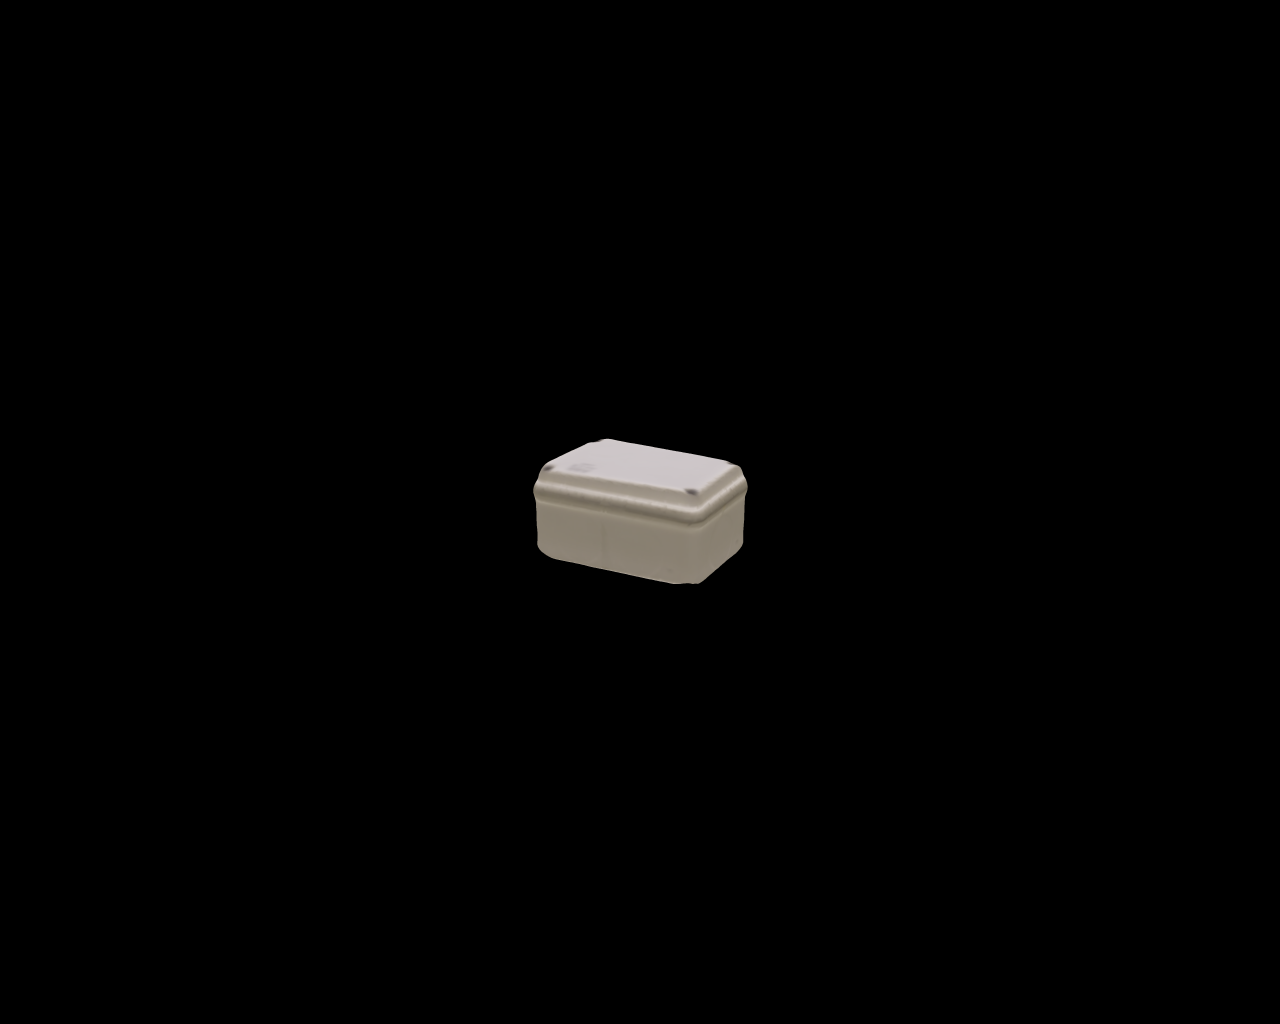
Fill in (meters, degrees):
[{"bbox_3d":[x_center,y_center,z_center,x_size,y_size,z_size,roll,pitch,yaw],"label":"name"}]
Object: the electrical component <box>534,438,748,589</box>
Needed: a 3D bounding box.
[{"bbox_3d":[0.001,-0.003,0.650,0.113,0.057,0.078,11,23,27],"label":"electrical component"}]
